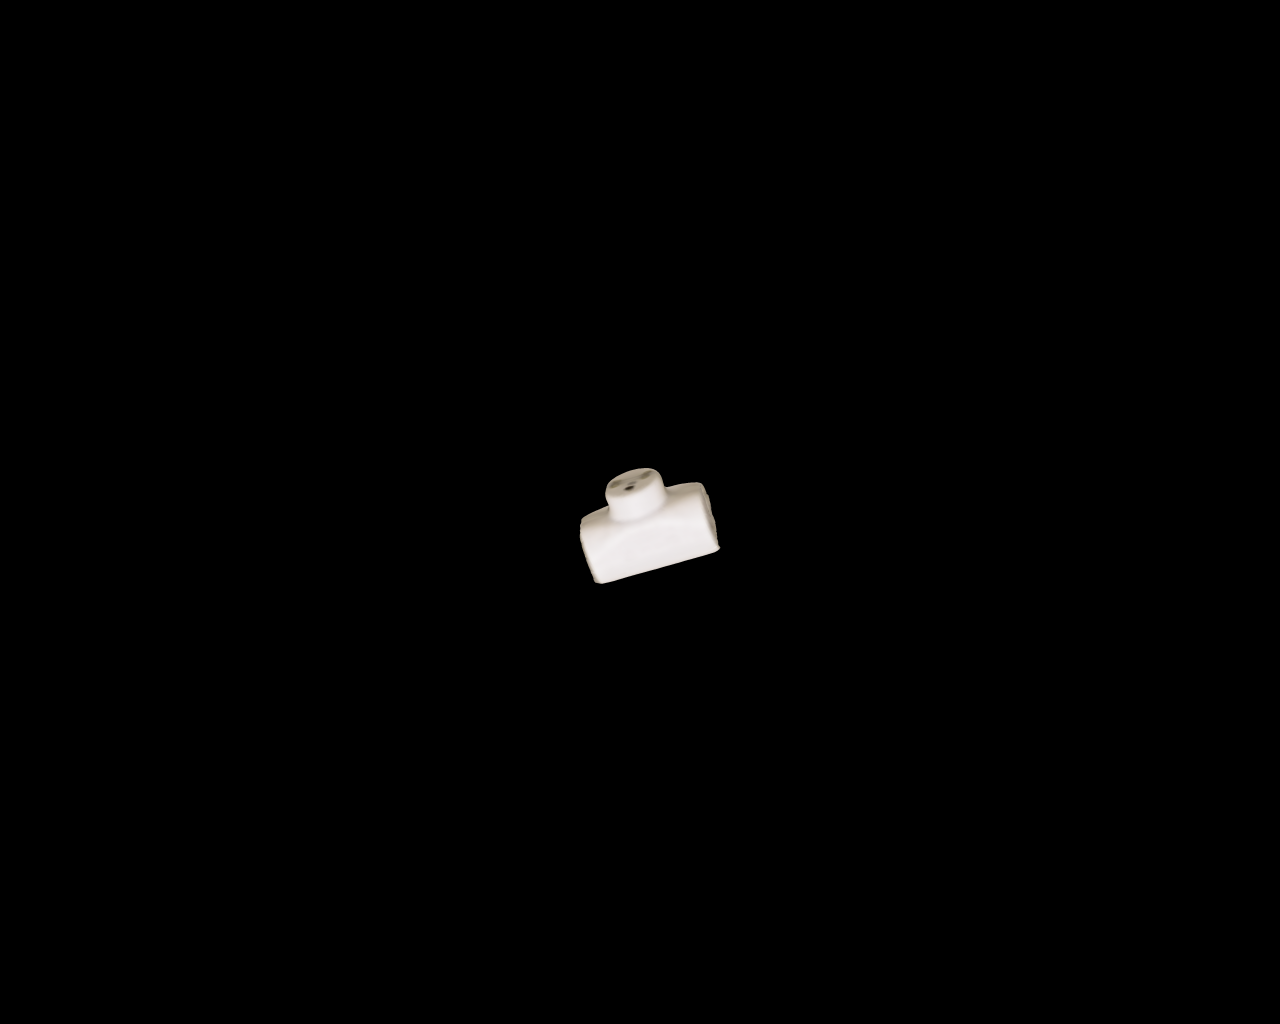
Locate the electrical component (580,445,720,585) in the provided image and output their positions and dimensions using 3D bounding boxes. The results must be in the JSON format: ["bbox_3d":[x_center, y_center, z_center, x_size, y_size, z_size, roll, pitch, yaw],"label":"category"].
[{"bbox_3d":[0.001,-0.003,0.650,0.077,0.079,0.044,-17,22,7],"label":"electrical component"}]
